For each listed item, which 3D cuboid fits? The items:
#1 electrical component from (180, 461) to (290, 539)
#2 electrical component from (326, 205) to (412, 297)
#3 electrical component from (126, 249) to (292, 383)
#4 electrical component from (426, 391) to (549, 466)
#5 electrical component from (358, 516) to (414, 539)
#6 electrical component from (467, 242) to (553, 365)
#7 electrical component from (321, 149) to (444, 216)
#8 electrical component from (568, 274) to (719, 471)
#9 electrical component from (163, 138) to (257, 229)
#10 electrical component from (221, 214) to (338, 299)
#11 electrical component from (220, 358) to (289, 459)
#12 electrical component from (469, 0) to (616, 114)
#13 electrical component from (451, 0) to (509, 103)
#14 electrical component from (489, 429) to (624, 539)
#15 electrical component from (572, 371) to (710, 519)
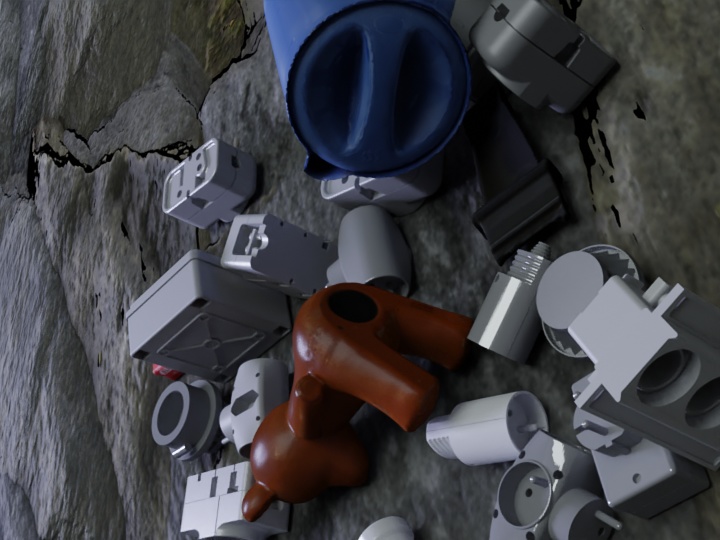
[{"bbox_3d":[-0.103,0.198,0.890,0.089,0.050,0.055,-23,53,43],"label":"electrical component"},{"bbox_3d":[0.000,0.000,0.880,0.079,0.044,0.077,-41,43,29],"label":"electrical component"},{"bbox_3d":[-0.136,0.044,0.970,0.109,0.109,0.056,-39,47,31],"label":"electrical component"},{"bbox_3d":[0.081,0.108,0.720,0.081,0.043,0.043,-19,56,45],"label":"electrical component"},{"bbox_3d":[0.025,0.200,0.742,0.040,0.040,0.046,-53,44,16],"label":"electrical component"},{"bbox_3d":[0.110,0.019,0.735,0.043,0.043,0.081,26,91,54],"label":"electrical component"},{"bbox_3d":[0.021,-0.081,0.888,0.095,0.059,0.053,-20,56,44],"label":"electrical component"},{"bbox_3d":[0.173,0.053,0.573,0.078,0.121,0.063,-53,36,16],"label":"electrical component"},{"bbox_3d":[-0.151,-0.086,1.103,0.095,0.059,0.053,-31,49,38],"label":"electrical component"},{"bbox_3d":[-0.069,-0.011,0.934,0.056,0.089,0.050,2,72,52],"label":"electrical component"},{"bbox_3d":[-0.094,0.126,0.925,0.079,0.043,0.077,-32,48,36],"label":"electrical component"},{"bbox_3d":[0.127,-0.156,0.769,0.059,0.095,0.053,-50,39,20],"label":"electrical component"},{"bbox_3d":[0.093,-0.176,0.852,0.096,0.061,0.061,-54,38,15],"label":"electrical component"},{"bbox_3d":[0.124,0.146,0.645,0.079,0.044,0.077,24,89,54],"label":"electrical component"},{"bbox_3d":[0.149,0.090,0.619,0.047,0.076,0.083,-39,44,31],"label":"electrical component"}]
